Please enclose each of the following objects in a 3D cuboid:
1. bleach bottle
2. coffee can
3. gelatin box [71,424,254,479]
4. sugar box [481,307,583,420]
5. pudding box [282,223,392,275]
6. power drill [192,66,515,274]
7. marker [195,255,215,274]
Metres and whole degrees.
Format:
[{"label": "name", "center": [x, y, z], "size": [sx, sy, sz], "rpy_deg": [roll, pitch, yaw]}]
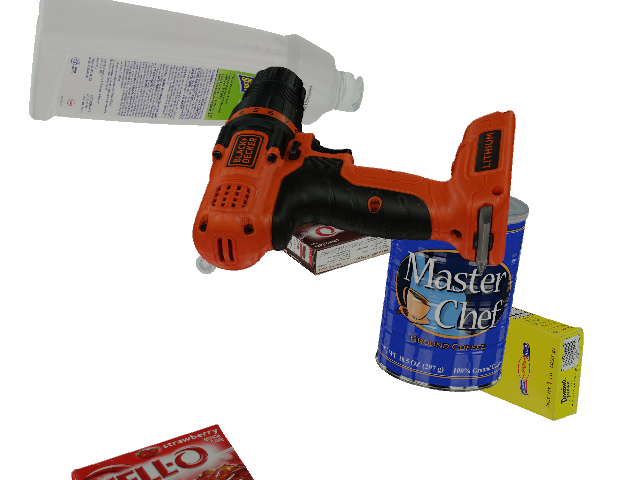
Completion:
[{"label": "bleach bottle", "center": [-0.092, -0.126, 0.825], "size": [0.250, 0.068, 0.103], "rpy_deg": [7, -33, -15]}, {"label": "coffee can", "center": [0.102, 0.034, 0.841], "size": [0.103, 0.140, 0.103], "rpy_deg": [6, 15, -2]}, {"label": "gelatin box", "center": [-0.083, 0.141, 0.580], "size": [0.089, 0.030, 0.073], "rpy_deg": [-14, 27, -21]}, {"label": "sugar box", "center": [0.192, 0.117, 1.130], "size": [0.048, 0.093, 0.177], "rpy_deg": [-9, 17, -42]}, {"label": "pudding box", "center": [0.016, -0.004, 1.265], "size": [0.113, 0.039, 0.090], "rpy_deg": [-18, 31, -27]}, {"label": "power drill", "center": [0.026, -0.048, 0.668], "size": [0.188, 0.057, 0.184], "rpy_deg": [3, 43, 10]}, {"label": "marker", "center": [-0.091, -0.003, 1.045], "size": [0.020, 0.020, 0.121], "rpy_deg": [0, 25, 18]}]
